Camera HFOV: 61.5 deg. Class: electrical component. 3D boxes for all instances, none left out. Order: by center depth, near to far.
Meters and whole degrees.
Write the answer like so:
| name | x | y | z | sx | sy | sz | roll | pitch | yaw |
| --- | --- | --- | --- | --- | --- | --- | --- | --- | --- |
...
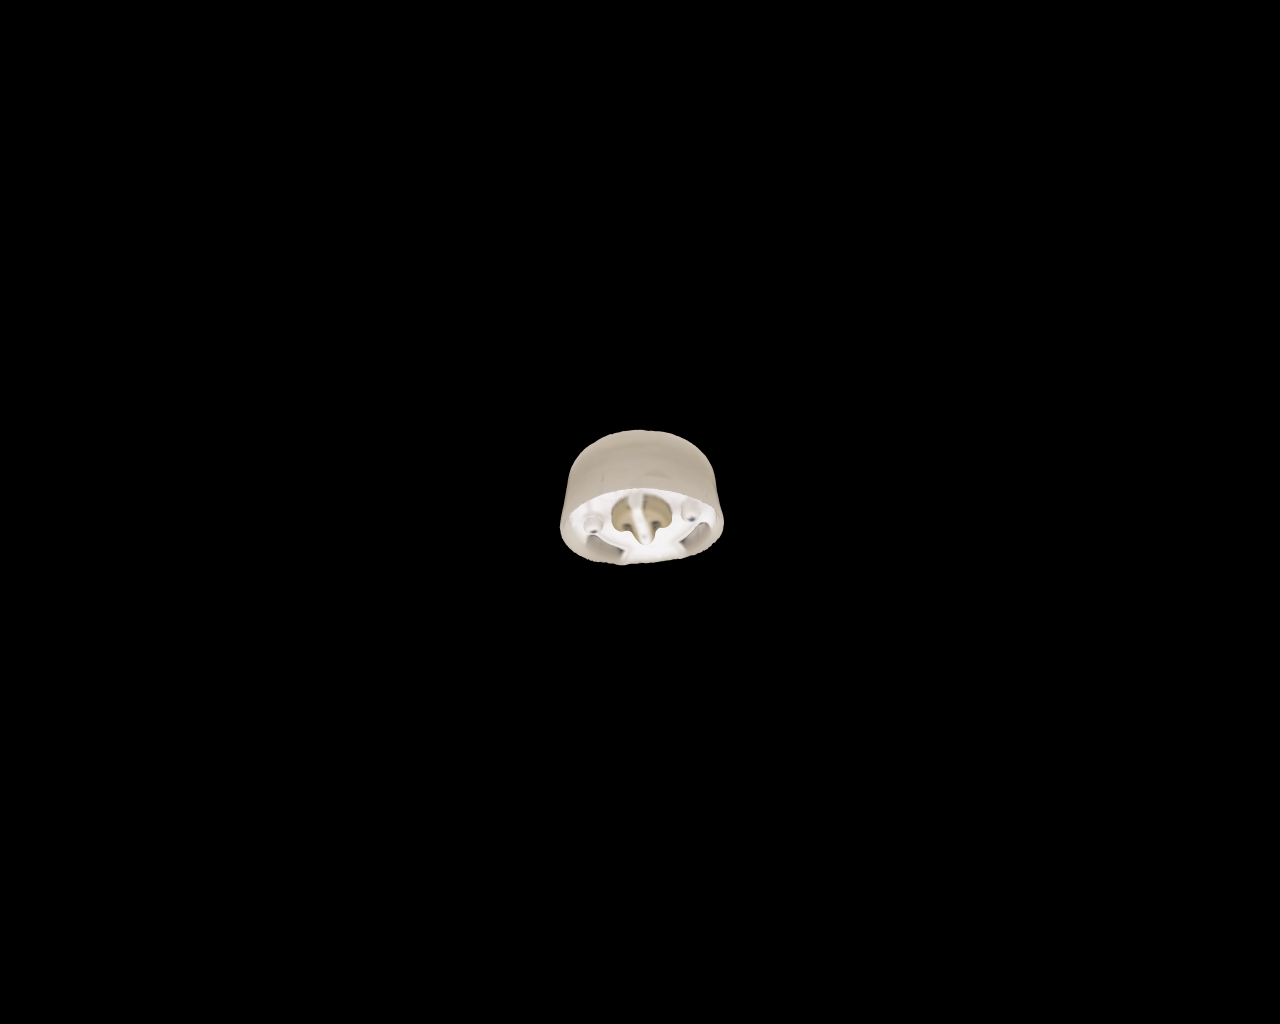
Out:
| name | x | y | z | sx | sy | sz | roll | pitch | yaw |
| --- | --- | --- | --- | --- | --- | --- | --- | --- | --- |
| electrical component | 0.001 | -0.003 | 0.650 | 0.099 | 0.064 | 0.099 | 0 | -42 | 0 |
